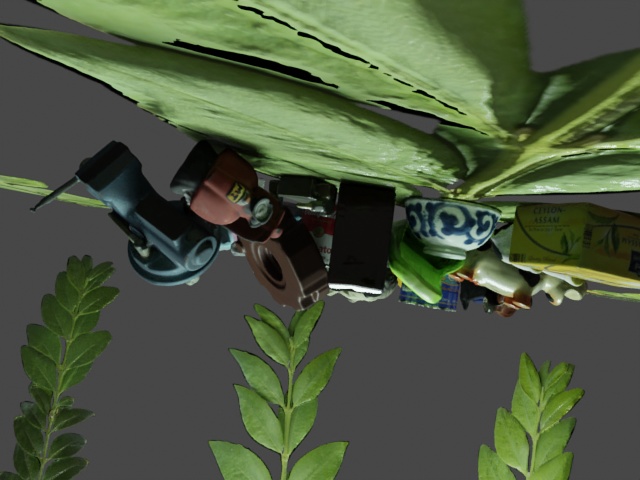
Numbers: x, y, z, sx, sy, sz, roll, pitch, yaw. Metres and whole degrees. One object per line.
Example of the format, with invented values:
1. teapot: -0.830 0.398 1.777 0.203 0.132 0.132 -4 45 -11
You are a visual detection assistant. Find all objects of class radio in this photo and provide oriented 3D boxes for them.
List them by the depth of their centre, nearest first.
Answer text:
1. radio: 0.054 0.006 0.730 0.073 0.131 0.229 8 177 5

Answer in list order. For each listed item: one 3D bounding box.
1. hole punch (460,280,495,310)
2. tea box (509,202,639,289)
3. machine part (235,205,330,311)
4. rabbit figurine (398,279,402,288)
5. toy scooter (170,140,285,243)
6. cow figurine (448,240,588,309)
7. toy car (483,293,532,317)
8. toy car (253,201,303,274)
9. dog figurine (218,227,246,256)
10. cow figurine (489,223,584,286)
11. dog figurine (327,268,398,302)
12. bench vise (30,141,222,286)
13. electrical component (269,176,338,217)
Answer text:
1. hole punch: 0.354 0.075 1.118 0.092 0.142 0.116 7 166 -18
2. tea box: 0.303 0.009 0.577 0.169 0.068 0.098 13 175 -25
3. machine part: -0.060 0.027 0.815 0.056 0.179 0.179 -33 -161 -26
4. rabbit figurine: 0.217 0.049 1.168 0.162 0.122 0.173 -12 164 -21
5. toy scooter: -0.092 -0.043 0.594 0.135 0.075 0.184 35 174 -11
6. cow figurine: 0.314 0.040 0.828 0.195 0.127 0.085 24 176 6
7. toy car: 0.362 0.079 0.980 0.089 0.053 0.202 -3 142 -3
8. toy car: -0.067 -0.014 0.950 0.103 0.162 0.109 54 -178 -5
9. dog figurine: -0.166 -0.029 1.096 0.192 0.108 0.219 8 -179 -6
10. cow figurine: 0.313 0.019 0.729 0.167 0.068 0.098 15 180 -26
11. dog figurine: 0.125 0.092 1.157 0.172 0.121 0.191 -2 -174 -33
12. bench vise: -0.216 -0.011 0.702 0.224 0.129 0.240 23 156 16
13. electrical component: -0.023 -0.054 0.674 0.102 0.045 0.078 8 175 27
